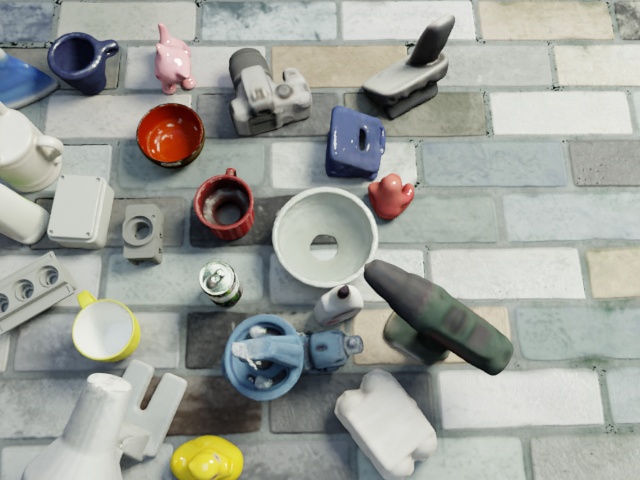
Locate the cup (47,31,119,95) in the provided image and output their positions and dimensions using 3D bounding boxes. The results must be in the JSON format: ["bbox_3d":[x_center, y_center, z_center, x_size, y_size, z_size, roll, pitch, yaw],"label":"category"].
[{"bbox_3d":[-0.398,-0.303,0.997,0.118,0.095,0.091,-24,75,-8],"label":"cup"}]

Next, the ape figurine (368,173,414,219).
[{"bbox_3d":[0.117,-0.080,0.945,0.077,0.092,0.076,21,74,5],"label":"ape figurine"}]

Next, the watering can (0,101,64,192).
[{"bbox_3d":[-0.502,-0.153,0.898,0.173,0.194,0.101,-20,75,-7],"label":"watering can"}]

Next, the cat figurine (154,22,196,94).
[{"bbox_3d":[-0.258,-0.315,0.992,0.067,0.118,0.128,-15,74,-6],"label":"cat figurine"}]

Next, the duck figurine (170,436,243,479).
[{"bbox_3d":[-0.166,0.323,0.821,0.104,0.086,0.077,4,73,0],"label":"duck figurine"}]

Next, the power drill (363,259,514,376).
[{"bbox_3d":[0.154,0.119,0.826,0.229,0.208,0.076,30,75,7],"label":"power drill"}]

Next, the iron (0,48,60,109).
[{"bbox_3d":[-0.597,-0.289,0.964,0.258,0.141,0.118,-6,73,-3],"label":"iron"}]

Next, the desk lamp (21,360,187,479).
[{"bbox_3d":[-0.287,0.262,0.769,0.118,0.213,0.203,20,74,5],"label":"desk lamp"}]

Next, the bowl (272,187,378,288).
[{"bbox_3d":[0.009,0.003,0.926,0.167,0.075,0.167,0,73,-1],"label":"bowl"}]

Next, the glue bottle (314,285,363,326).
[{"bbox_3d":[0.030,0.091,0.849,0.078,0.173,0.037,-23,75,-8],"label":"glue bottle"}]

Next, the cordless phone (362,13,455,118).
[{"bbox_3d":[0.152,-0.302,0.964,0.148,0.185,0.094,-35,77,-11],"label":"cordless phone"}]

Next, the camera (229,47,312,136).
[{"bbox_3d":[-0.097,-0.271,0.992,0.143,0.101,0.137,-17,74,-6],"label":"camera"}]

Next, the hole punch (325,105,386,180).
[{"bbox_3d":[0.061,-0.166,0.970,0.101,0.091,0.109,4,73,0],"label":"hole punch"}]

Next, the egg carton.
[{"bbox_3d":[0.099,0.273,0.851,0.107,0.069,0.150,-38,78,-11],"label":"egg carton"}]

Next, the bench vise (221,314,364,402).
[{"bbox_3d":[-0.048,0.147,0.806,0.207,0.220,0.121,-25,75,-8],"label":"bench vise"}]
